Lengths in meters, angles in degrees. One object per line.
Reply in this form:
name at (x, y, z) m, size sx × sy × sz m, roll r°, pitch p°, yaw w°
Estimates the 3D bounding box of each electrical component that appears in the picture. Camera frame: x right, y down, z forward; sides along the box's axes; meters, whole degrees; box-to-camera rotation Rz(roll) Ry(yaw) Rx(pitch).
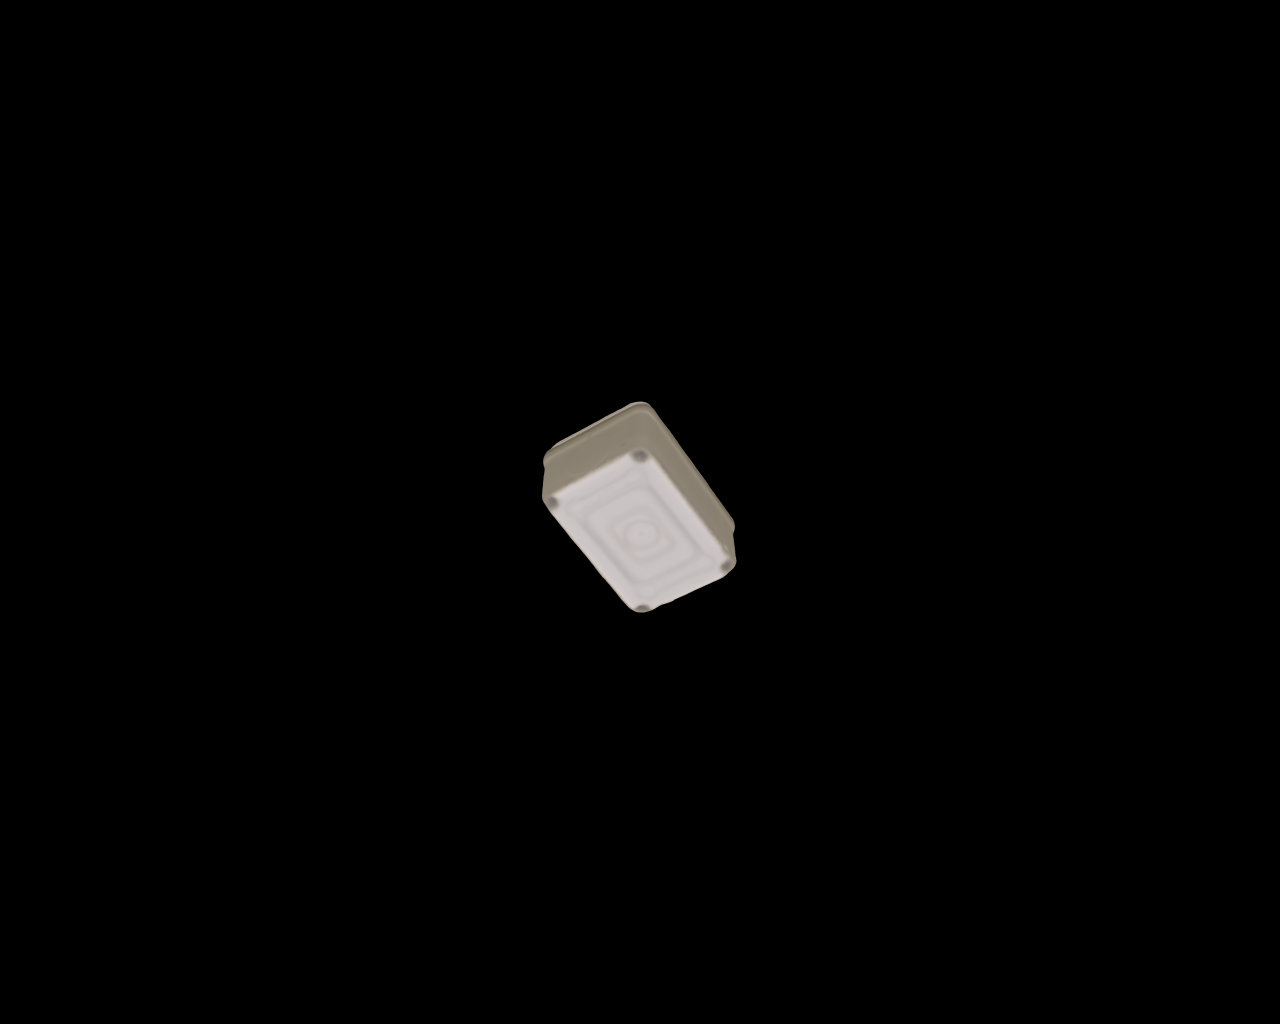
electrical component at (0.001, -0.003, 0.650) m, size 0.078 × 0.113 × 0.057 m, roll -27°, pitch 32°, yaw 18°
